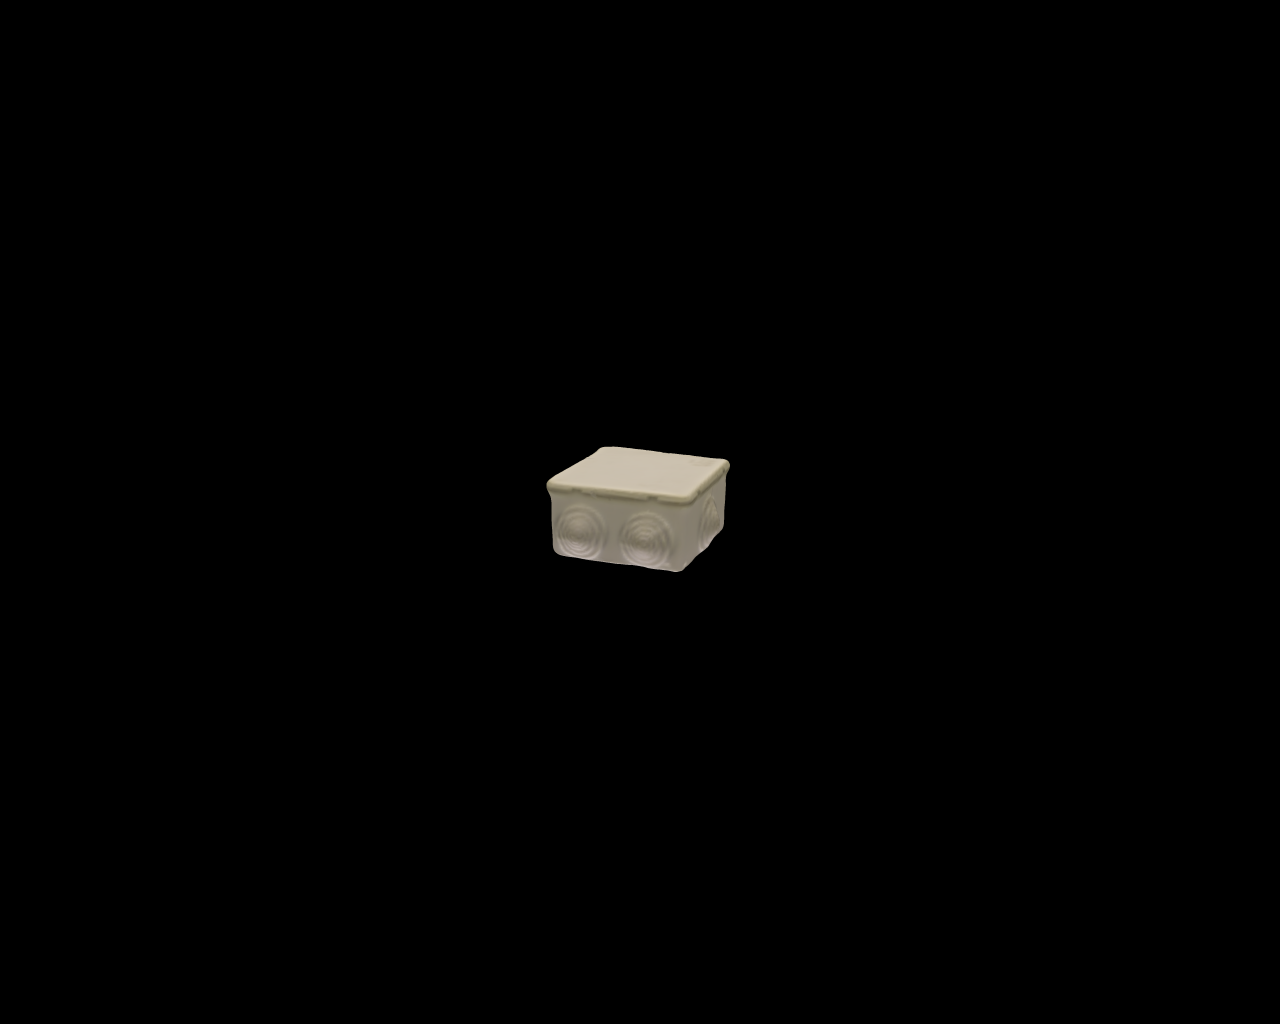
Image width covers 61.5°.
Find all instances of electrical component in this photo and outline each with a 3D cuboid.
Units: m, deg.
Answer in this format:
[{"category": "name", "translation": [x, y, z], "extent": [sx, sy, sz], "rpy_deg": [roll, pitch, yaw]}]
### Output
[{"category": "electrical component", "translation": [0.001, -0.003, 0.650], "extent": [0.100, 0.048, 0.100], "rpy_deg": [7, 20, 20]}]
